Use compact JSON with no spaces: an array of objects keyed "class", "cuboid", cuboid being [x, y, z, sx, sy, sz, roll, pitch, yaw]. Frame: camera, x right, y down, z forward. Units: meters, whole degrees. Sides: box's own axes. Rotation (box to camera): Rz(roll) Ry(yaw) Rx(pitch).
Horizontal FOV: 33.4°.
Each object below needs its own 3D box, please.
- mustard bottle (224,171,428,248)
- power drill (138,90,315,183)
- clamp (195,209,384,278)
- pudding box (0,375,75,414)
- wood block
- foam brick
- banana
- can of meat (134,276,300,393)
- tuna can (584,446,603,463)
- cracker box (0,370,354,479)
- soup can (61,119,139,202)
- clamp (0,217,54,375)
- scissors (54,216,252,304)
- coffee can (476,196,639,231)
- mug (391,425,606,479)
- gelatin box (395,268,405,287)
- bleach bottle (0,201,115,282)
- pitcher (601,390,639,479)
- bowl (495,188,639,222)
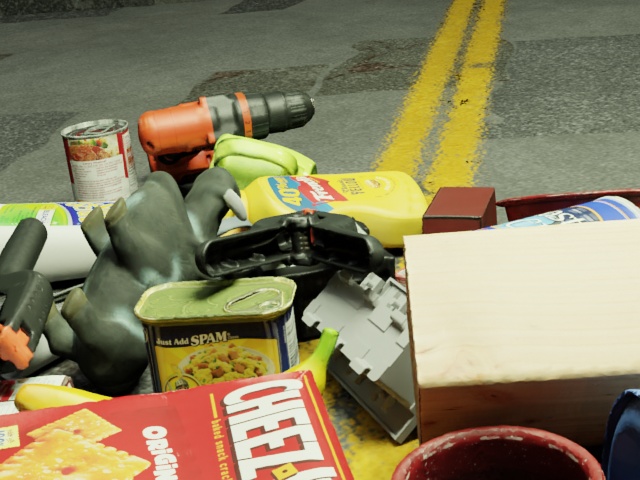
[{"class":"mustard bottle","cuboid":[-0.007,-0.026,0.948,0.191,0.058,0.096,-3,31,-16]},{"class":"power drill","cuboid":[-0.110,-0.113,1.150,0.184,0.057,0.188,-10,-7,-15]},{"class":"clamp","cuboid":[-0.005,0.001,0.743,0.120,0.039,0.171,6,12,13]},{"class":"pudding box","cuboid":[-0.217,0.124,0.672,0.113,0.039,0.090,-7,20,3]},{"class":"wood block","cuboid":[0.150,0.049,0.551,0.206,0.090,0.091,-5,56,3]},{"class":"foam brick","cuboid":[0.121,-0.010,0.918,0.051,0.053,0.078,1,21,18]},{"class":"banana","cuboid":[-0.080,0.104,0.648,0.197,0.069,0.037,-10,-3,-10]},{"class":"can of meat","cuboid":[-0.063,0.074,0.696,0.102,0.084,0.057,-4,20,6]},{"class":"tuna can","cuboid":[0.156,0.126,0.568,0.086,0.034,0.086,-5,20,2]},{"class":"cracker box","cuboid":[-0.092,0.141,0.543,0.213,0.072,0.164,-8,21,-8]},{"class":"soup can","cuboid":[-0.223,-0.067,1.095,0.068,0.102,0.068,-5,20,2]},{"class":"clamp","cuboid":[-0.246,0.058,0.748,0.164,0.036,0.210,-40,25,-10]},{"class":"scissors","cuboid":[-0.140,0.032,0.857,0.201,0.096,0.016,-26,71,-33]},{"class":"coffee can","cuboid":[0.147,0.034,0.718,0.140,0.103,0.103,-13,21,-19]},{"class":"mug","cuboid":[0.079,0.138,0.487,0.093,0.081,0.117,-10,20,-7]},{"class":"gelatin box","cuboid":[0.112,0.033,0.837,0.089,0.030,0.073,11,26,38]},{"class":"bleach bottle","cuboid":[-0.187,-0.004,0.979,0.250,0.068,0.102,-5,20,-4]},{"class":"pitcher","cuboid":[0.243,0.120,0.437,0.243,0.145,0.149,-2,57,0]},{"class":"bowl","cuboid":[0.221,-0.009,0.841,0.162,0.055,0.162,-2,-1,0]}]
